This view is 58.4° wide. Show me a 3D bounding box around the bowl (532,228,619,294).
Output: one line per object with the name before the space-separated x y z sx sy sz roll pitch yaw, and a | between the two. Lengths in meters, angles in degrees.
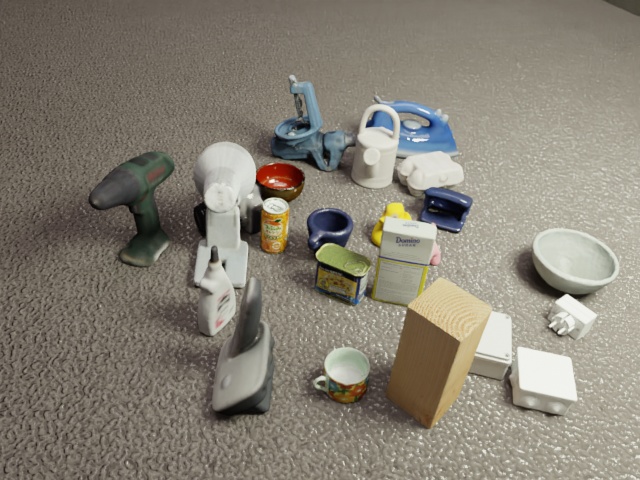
bowl | 0.499 0.054 1.146 0.167 0.075 0.167 4 39 -3

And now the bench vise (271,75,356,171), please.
bench vise | -0.014 -0.287 1.383 0.207 0.220 0.121 2 39 -5

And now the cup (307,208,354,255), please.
cup | 0.010 0.004 1.130 0.091 0.095 0.118 24 43 21

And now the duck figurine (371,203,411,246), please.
duck figurine | 0.157 -0.041 1.210 0.105 0.086 0.077 -30 51 -36

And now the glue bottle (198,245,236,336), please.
glue bottle | -0.174 0.078 0.954 0.037 0.173 0.078 20 41 17

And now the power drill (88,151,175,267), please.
power drill | -0.341 -0.057 1.071 0.075 0.208 0.230 13 40 9

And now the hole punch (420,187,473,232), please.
hole punch | 0.282 -0.086 1.277 0.108 0.091 0.101 18 41 15

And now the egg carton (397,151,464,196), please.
egg carton | 0.266 -0.159 1.382 0.150 0.069 0.107 -13 43 -22

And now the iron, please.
iron | 0.245 -0.297 1.490 0.258 0.141 0.118 8 39 2

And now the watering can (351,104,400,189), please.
watering can | 0.135 -0.222 1.342 0.101 0.194 0.172 -2 40 -9

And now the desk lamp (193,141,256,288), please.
desk lamp | -0.181 -0.053 1.081 0.118 0.214 0.203 1 39 -6

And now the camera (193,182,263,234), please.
camera | -0.198 -0.077 1.198 0.137 0.101 0.142 -21 46 -29

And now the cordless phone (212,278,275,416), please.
cordless phone | -0.113 0.159 0.854 0.094 0.185 0.147 1 39 -5

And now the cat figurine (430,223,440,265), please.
cat figurine | 0.198 0.015 1.122 0.067 0.118 0.128 24 42 21
